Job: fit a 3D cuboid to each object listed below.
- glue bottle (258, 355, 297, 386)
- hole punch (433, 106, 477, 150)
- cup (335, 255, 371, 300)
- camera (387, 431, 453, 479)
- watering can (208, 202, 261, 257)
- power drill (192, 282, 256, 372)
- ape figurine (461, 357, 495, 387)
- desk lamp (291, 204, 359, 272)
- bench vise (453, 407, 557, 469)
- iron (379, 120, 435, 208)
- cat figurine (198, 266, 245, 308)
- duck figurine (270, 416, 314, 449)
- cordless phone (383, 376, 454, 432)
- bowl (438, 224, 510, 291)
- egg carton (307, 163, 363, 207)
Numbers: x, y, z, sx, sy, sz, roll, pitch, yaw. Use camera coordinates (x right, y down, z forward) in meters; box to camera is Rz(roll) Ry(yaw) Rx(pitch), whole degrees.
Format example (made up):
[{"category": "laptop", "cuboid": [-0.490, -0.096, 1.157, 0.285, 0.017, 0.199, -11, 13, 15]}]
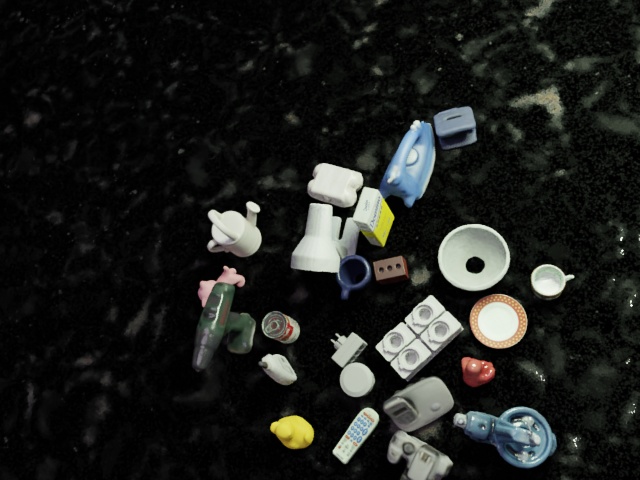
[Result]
[{"category": "glue bottle", "cuboid": [-0.114, 0.315, 1.413, 0.037, 0.173, 0.078, -35, 64, 4]}, {"category": "hole punch", "cuboid": [0.355, -0.307, 1.520, 0.108, 0.091, 0.101, -13, 68, 14]}, {"category": "cup", "cuboid": [0.090, 0.106, 1.462, 0.091, 0.095, 0.118, 16, 77, 23]}, {"category": "camera", "cuboid": [0.206, 0.518, 1.277, 0.142, 0.101, 0.137, 24, 81, 24]}, {"category": "watering can", "cuboid": [-0.239, -0.034, 1.564, 0.100, 0.194, 0.173, 27, 82, 25]}, {"category": "power drill", "cuboid": [-0.245, 0.232, 1.466, 0.075, 0.209, 0.230, 1, 72, 19]}, {"category": "ape figurine", "cuboid": [0.356, 0.297, 1.309, 0.076, 0.092, 0.077, -47, 64, -1]}, {"category": "desk lamp", "cuboid": [0.013, 0.005, 1.456, 0.117, 0.214, 0.203, 5, 73, 20]}, {"category": "bench vise", "cuboid": [0.384, 0.412, 1.189, 0.207, 0.220, 0.121, -9, 69, 16]}, {"category": "iron", "cuboid": [0.233, -0.225, 1.504, 0.118, 0.142, 0.258, 17, 78, 23]}, {"category": "cat figurine", "cuboid": [-0.281, 0.127, 1.565, 0.067, 0.118, 0.128, 34, 85, 25]}, {"category": "duck figurine", "cuboid": [-0.072, 0.469, 1.395, 0.104, 0.086, 0.077, 12, 76, 22]}, {"category": "cordless phone", "cuboid": [0.215, 0.362, 1.282, 0.147, 0.185, 0.094, -33, 65, 5]}, {"category": "bowl", "cuboid": [0.375, 0.051, 1.398, 0.167, 0.075, 0.167, -6, 70, 16]}, {"category": "egg carton", "cuboid": [0.041, -0.150, 1.581, 0.150, 0.069, 0.107, 17, 78, 23]}]
